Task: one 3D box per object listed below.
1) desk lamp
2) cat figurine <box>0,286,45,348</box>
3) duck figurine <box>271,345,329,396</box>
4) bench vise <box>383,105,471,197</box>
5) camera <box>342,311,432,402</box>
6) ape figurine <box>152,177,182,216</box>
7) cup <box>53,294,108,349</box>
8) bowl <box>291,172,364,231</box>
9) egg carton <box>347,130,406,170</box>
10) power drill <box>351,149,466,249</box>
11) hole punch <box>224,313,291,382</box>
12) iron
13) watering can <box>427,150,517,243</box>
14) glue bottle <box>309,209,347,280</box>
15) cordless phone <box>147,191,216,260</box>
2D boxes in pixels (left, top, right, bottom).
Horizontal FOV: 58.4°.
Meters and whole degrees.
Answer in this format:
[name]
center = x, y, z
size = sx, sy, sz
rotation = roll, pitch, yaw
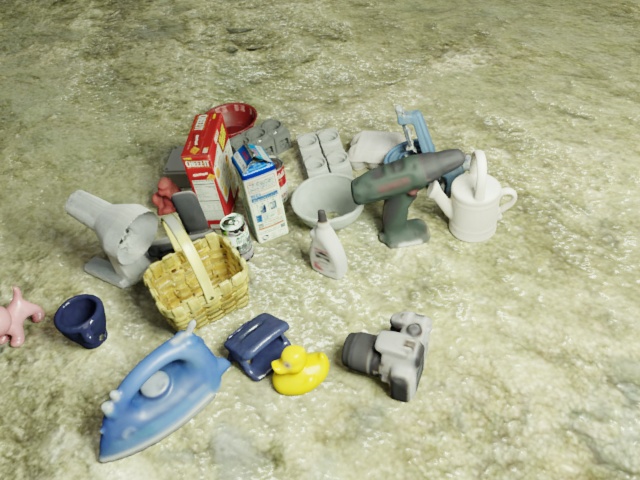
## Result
[desk lamp]
center = -0.423, -0.001, 1.178
size = 0.202, 0.214, 0.118
rotation = 17, 50, 24
[cat figurine]
center = -0.621, 0.150, 1.125
size = 0.067, 0.118, 0.128
rotation = 7, 47, 15
[duck figurine]
center = -0.037, 0.215, 0.993
size = 0.104, 0.086, 0.077
rotation = -18, 45, -10
[bench vise]
center = 0.236, -0.206, 1.278
size = 0.207, 0.220, 0.121
rotation = -5, 45, 4
[camera]
center = 0.114, 0.185, 0.990
size = 0.136, 0.101, 0.143
rotation = 11, 48, 19
[ape figurine]
center = -0.361, -0.109, 1.364
size = 0.077, 0.092, 0.076
rotation = 23, 53, 28
[cup]
center = -0.440, 0.172, 1.091
size = 0.092, 0.095, 0.117
rotation = -29, 48, -19
[bowl]
center = 0.023, -0.073, 1.281
size = 0.167, 0.075, 0.167
rotation = -4, 45, 5
[egg carton]
center = 0.145, -0.217, 1.411
size = 0.150, 0.069, 0.107
rotation = 5, 46, 14
[power drill]
center = 0.180, -0.085, 1.173
size = 0.229, 0.209, 0.075
rotation = -10, 45, -1
[hole punch]
center = -0.115, 0.182, 1.034
size = 0.109, 0.091, 0.100
rotation = -37, 51, -25
[iron]
center = -0.281, 0.248, 0.958
size = 0.118, 0.142, 0.259
rotation = 30, 56, 32
[watering can]
center = 0.311, -0.094, 1.172
size = 0.173, 0.194, 0.100
rotation = -16, 45, -7
[glue bottle]
center = 0.010, 0.004, 1.135
size = 0.078, 0.173, 0.037
rotation = 18, 51, 25
[cordless phone]
center = -0.303, -0.029, 1.208
size = 0.147, 0.185, 0.094
rotation = -13, 45, -4
